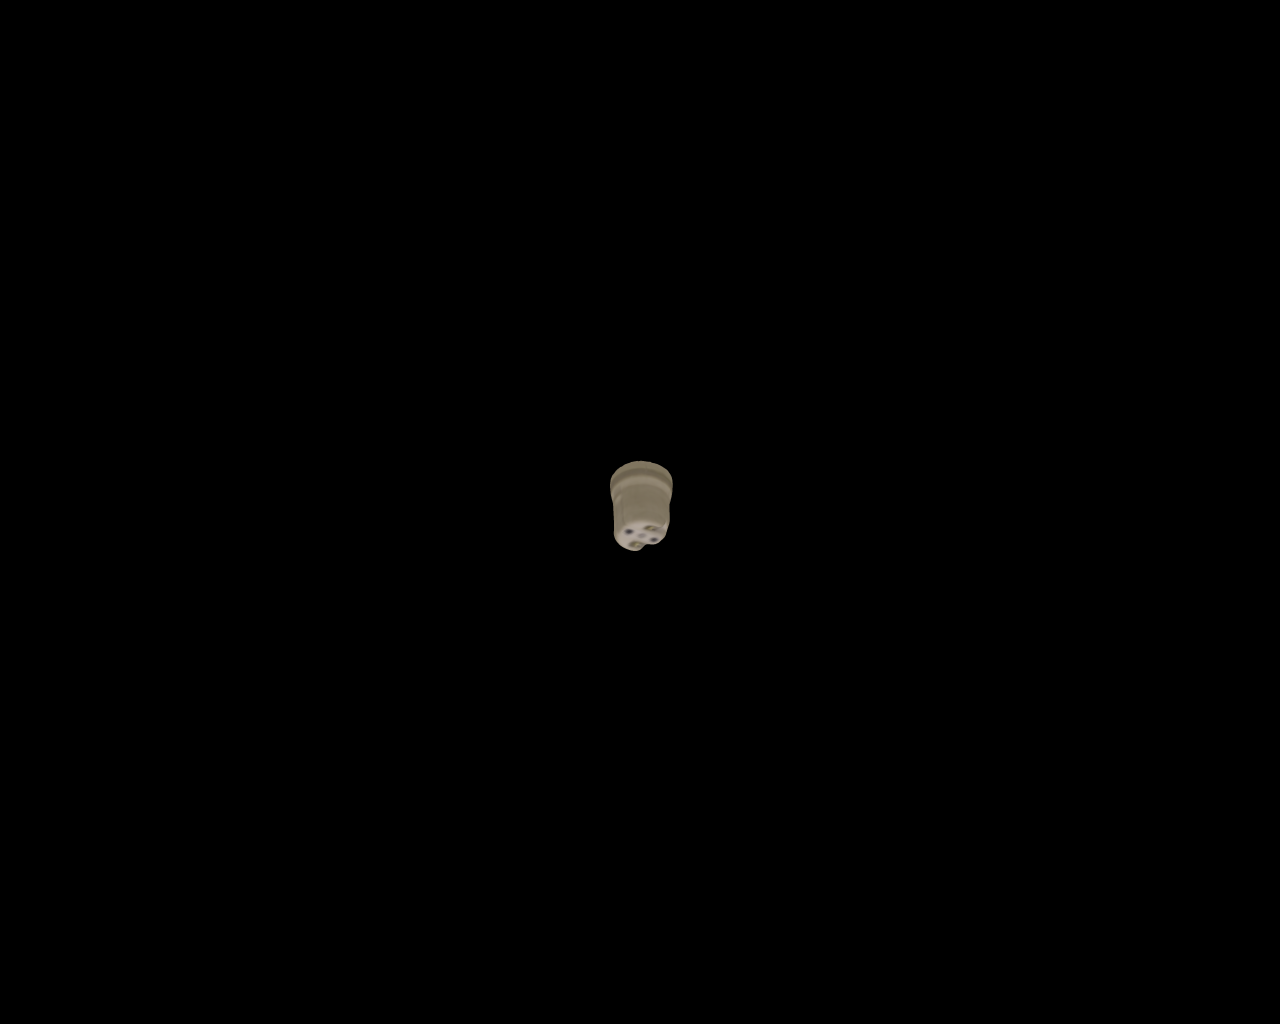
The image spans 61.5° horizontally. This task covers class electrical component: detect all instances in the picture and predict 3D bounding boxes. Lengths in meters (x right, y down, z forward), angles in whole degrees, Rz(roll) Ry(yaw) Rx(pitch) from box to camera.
[{"bbox_3d":[0.001,-0.003,0.650,0.040,0.046,0.040,0,-41,0],"label":"electrical component"}]
